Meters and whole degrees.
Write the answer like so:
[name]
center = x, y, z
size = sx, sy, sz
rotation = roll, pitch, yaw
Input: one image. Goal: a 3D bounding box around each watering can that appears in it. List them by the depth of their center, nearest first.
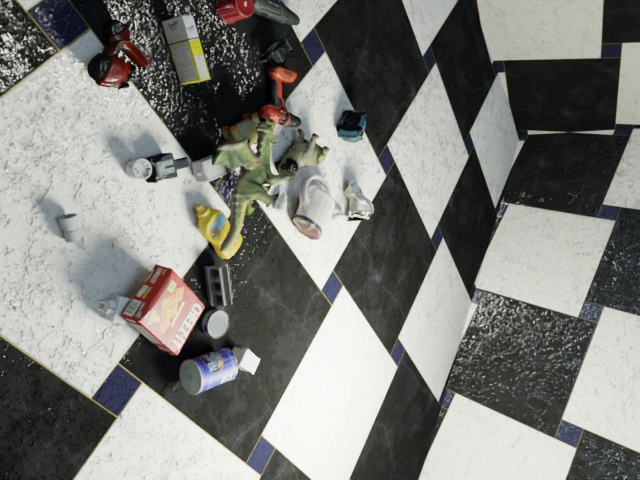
[watering can]
center = 0.006, -0.097, 1.935
size = 0.341, 0.104, 0.228
rotation = 49, 57, -48

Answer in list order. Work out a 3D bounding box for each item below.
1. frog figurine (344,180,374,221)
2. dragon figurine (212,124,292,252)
[frog figurine]
center = 0.160, -0.162, 2.114
size = 0.136, 0.122, 0.161
rotation = 68, 23, -78
[dragon figurine]
center = -0.238, -0.188, 1.557
size = 0.239, 0.122, 0.417
rotation = 49, 62, -31
